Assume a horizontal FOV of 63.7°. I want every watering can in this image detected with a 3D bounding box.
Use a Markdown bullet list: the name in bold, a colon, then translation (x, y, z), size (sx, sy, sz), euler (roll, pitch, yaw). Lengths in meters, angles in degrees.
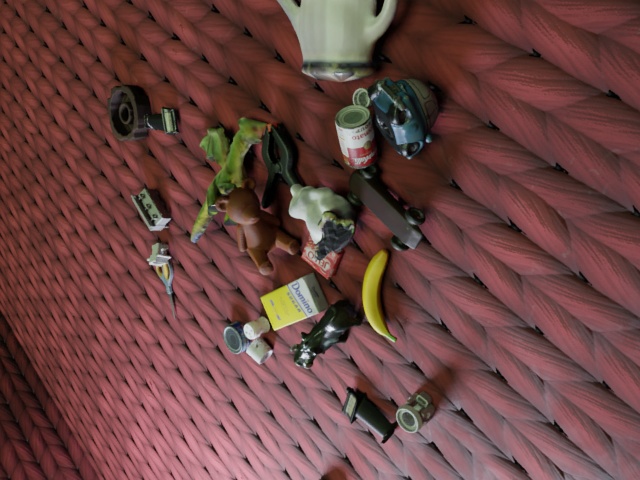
- **watering can**: translation (-0.001, -0.417, 0.978), size (0.349, 0.105, 0.221), euler (16, 113, 37)

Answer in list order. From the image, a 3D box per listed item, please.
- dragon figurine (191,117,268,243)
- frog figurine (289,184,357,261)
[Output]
- **dragon figurine**: translation (-0.256, -0.170, 1.315), size (0.404, 0.122, 0.246), euler (-30, 64, 41)
- **frog figurine**: translation (0.003, -0.055, 1.089), size (0.163, 0.123, 0.134), euler (-123, 17, -47)
